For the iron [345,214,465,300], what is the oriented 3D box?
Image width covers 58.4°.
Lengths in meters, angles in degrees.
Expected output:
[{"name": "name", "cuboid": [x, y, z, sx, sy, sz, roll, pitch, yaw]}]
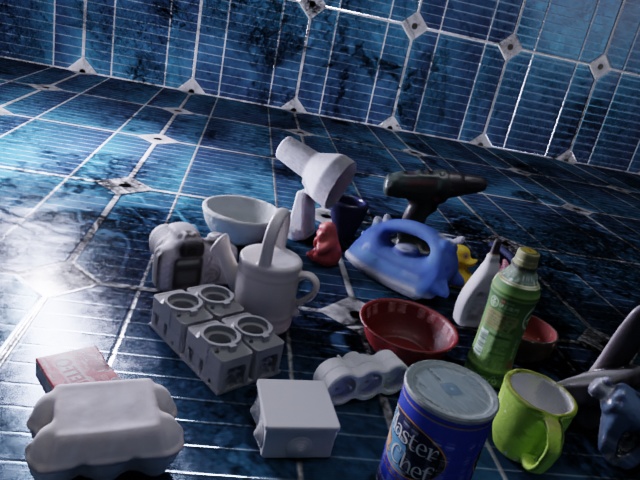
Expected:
[{"name": "iron", "cuboid": [0.169, 0.018, 1.161, 0.257, 0.141, 0.119, 24, 24, 28]}]

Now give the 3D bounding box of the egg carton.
[{"name": "egg carton", "cuboid": [-0.222, 0.199, 0.596, 0.151, 0.069, 0.107, 1, 24, -26]}]

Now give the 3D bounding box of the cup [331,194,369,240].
[{"name": "cup", "cuboid": [0.053, -0.055, 1.345, 0.092, 0.095, 0.117, -6, 28, -39]}]

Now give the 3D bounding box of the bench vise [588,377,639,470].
[{"name": "bench vise", "cuboid": [0.463, 0.214, 0.721, 0.207, 0.220, 0.121, 14, 21, 5]}]

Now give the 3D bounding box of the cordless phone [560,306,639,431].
[{"name": "cordless phone", "cuboid": [0.423, 0.174, 0.847, 0.148, 0.185, 0.093, -6, 28, -38]}]

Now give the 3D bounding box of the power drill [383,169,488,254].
[{"name": "power drill", "cuboid": [0.251, -0.069, 1.330, 0.229, 0.208, 0.075, 11, 21, -2]}]

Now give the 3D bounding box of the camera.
[{"name": "camera", "cuboid": [-0.234, 0.014, 1.009, 0.144, 0.101, 0.136, -4, 26, -35]}]

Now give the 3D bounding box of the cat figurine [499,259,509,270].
[{"name": "cat figurine", "cuboid": [0.352, 0.088, 1.116, 0.067, 0.118, 0.128, 13, 21, 1]}]

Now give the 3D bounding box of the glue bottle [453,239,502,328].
[{"name": "glue bottle", "cuboid": [0.299, 0.077, 1.039, 0.078, 0.173, 0.037, 6, 22, -14]}]

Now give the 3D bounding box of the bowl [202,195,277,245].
[{"name": "bowl", "cuboid": [-0.167, -0.034, 1.199, 0.167, 0.075, 0.167, 11, 21, -4]}]

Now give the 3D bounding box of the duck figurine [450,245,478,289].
[{"name": "duck figurine", "cuboid": [0.285, 0.049, 1.223, 0.104, 0.086, 0.078, 20, 23, 18]}]

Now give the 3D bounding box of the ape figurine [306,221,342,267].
[{"name": "ape figurine", "cuboid": [0.011, 0.004, 1.177, 0.076, 0.092, 0.078, 18, 22, 14]}]

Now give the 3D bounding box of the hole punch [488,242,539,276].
[{"name": "hole punch", "cuboid": [0.422, 0.058, 1.266, 0.101, 0.091, 0.108, 3, 23, -22]}]

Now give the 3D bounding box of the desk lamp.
[{"name": "desk lamp", "cuboid": [-0.035, -0.111, 1.272, 0.202, 0.213, 0.118, 20, 23, 19]}]

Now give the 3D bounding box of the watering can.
[{"name": "watering can", "cuboid": [-0.086, 0.041, 0.892, 0.173, 0.194, 0.101, 8, 22, -11]}]
